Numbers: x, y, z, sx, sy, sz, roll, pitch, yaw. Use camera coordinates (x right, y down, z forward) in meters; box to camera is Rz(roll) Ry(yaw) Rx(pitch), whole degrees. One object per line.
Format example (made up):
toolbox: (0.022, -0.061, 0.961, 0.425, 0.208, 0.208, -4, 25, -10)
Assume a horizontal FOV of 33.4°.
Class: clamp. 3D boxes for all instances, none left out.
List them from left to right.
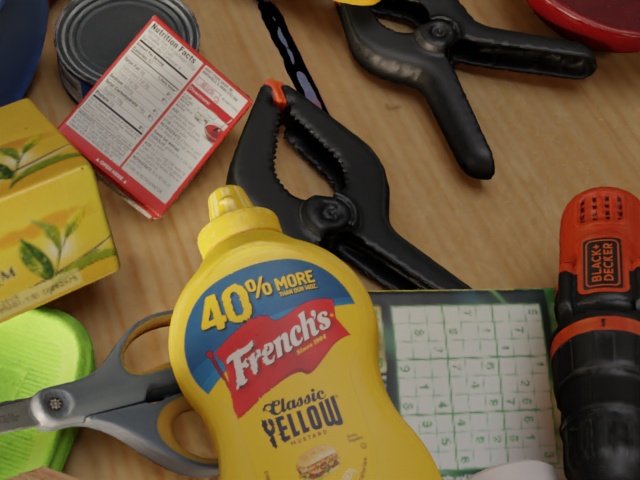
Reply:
clamp: (-0.004, 0.001, 0.581, 0.164, 0.036, 0.210, -16, 62, -25)
clamp: (0.084, -0.122, 0.670, 0.120, 0.039, 0.171, -33, 67, -25)

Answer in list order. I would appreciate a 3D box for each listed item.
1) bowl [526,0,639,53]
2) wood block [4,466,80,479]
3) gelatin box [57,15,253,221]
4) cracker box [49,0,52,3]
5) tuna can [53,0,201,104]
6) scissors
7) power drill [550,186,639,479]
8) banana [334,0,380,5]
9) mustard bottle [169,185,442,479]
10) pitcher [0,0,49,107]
bowl: (0.193, -0.178, 0.708, 0.162, 0.055, 0.162, 3, 58, -5)
wood block: (-0.043, 0.162, 0.381, 0.206, 0.090, 0.091, 16, 92, 16)
gelatin box: (-0.092, -0.067, 0.593, 0.073, 0.030, 0.089, 40, 76, -12)
cracker box: (-0.233, -0.248, 0.690, 0.214, 0.072, 0.164, 25, 58, 9)
tuna can: (-0.115, -0.113, 0.642, 0.086, 0.034, 0.086, 3, 58, -5)
scissors: (-0.106, 0.090, 0.488, 0.201, 0.016, 0.096, -25, 75, -45)
power drill: (0.197, 0.039, 0.475, 0.188, 0.057, 0.184, -4, 44, 16)
banana: (-0.055, -0.176, 0.677, 0.198, 0.037, 0.069, 3, 59, 9)
mustard bottle: (-0.016, 0.058, 0.485, 0.096, 0.058, 0.192, -19, 64, -3)
pitcher: (-0.285, -0.134, 0.586, 0.243, 0.149, 0.145, 21, 29, 2)
